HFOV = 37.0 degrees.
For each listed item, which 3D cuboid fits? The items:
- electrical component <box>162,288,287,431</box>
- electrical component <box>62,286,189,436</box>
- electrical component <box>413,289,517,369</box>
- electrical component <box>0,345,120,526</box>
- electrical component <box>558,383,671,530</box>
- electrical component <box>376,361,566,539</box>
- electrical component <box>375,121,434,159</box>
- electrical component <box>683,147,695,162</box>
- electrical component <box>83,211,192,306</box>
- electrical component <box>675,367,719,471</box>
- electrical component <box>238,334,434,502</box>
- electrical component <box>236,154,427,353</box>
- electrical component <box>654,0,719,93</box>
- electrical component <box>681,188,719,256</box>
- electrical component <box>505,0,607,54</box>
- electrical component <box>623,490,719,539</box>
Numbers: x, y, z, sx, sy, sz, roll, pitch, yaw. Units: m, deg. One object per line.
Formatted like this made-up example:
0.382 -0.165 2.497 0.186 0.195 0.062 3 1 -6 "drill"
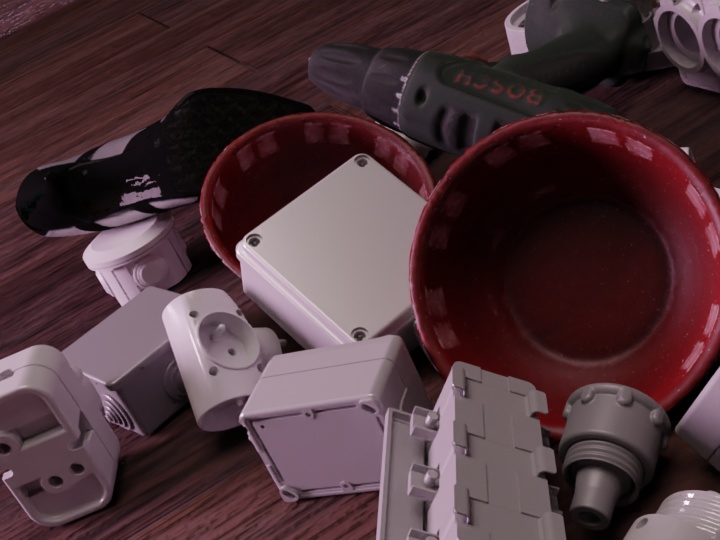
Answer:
-0.075 0.054 0.666 0.079 0.077 0.044 0 -36 -38 "electrical component"
-0.143 0.060 0.725 0.100 0.048 0.100 -40 30 -28 "electrical component"
0.064 0.032 0.605 0.055 0.045 0.045 -31 27 -11 "electrical component"
-0.187 0.096 0.645 0.054 0.095 0.059 -23 26 5 "electrical component"
0.108 0.084 0.474 0.048 0.048 0.062 -5 40 34 "electrical component"
0.050 0.098 0.461 0.079 0.063 0.121 17 30 -5 "electrical component"
0.045 -0.111 0.885 0.062 0.048 0.048 -25 26 -16 "electrical component"
0.171 -0.054 0.672 0.077 0.043 0.079 -13 29 23 "electrical component"
-0.183 -0.012 0.889 0.080 0.051 0.080 -20 27 11 "electrical component"
0.181 0.060 0.432 0.047 0.083 0.076 -38 67 -23 "electrical component"
-0.015 0.077 0.570 0.096 0.061 0.061 -11 29 25 "electrical component"
0.000 0.000 0.653 0.109 0.056 0.109 -38 65 -24 "electrical component"
0.274 -0.165 0.736 0.062 0.089 0.150 -30 27 -10 "electrical component"
0.187 -0.012 0.584 0.064 0.042 0.081 -30 27 -17 "electrical component"
0.179 -0.217 0.942 0.108 0.060 0.108 -20 27 11 "electrical component"
0.118 0.115 0.408 0.043 0.043 0.081 4 38 44 "electrical component"
